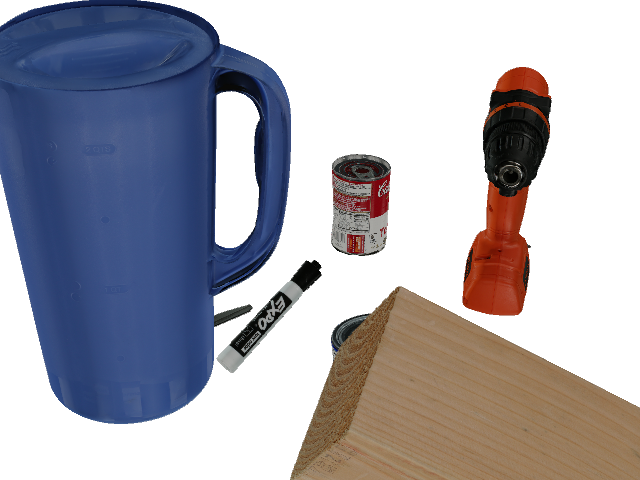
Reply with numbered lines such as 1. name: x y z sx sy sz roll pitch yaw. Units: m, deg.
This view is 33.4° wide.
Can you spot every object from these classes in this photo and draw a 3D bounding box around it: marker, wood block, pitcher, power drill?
1. marker: -0.041 0.063 0.911 0.020 0.121 0.020 38 -17 14
2. wood block: 0.102 0.121 0.567 0.206 0.090 0.090 27 -34 -7
3. pitcher: -0.112 -0.012 0.640 0.144 0.243 0.149 -25 40 -34
4. power drill: 0.157 -0.033 0.895 0.057 0.188 0.184 10 31 10

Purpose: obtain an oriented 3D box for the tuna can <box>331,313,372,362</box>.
1. tuna can: 0.054 0.112 1.128 0.086 0.034 0.086 -6 26 3

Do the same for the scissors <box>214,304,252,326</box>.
1. scissors: -0.145 0.109 1.129 0.201 0.016 0.096 -10 31 -27

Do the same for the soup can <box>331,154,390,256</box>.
1. soup can: 0.046 -0.041 1.252 0.068 0.102 0.068 1 29 -1
